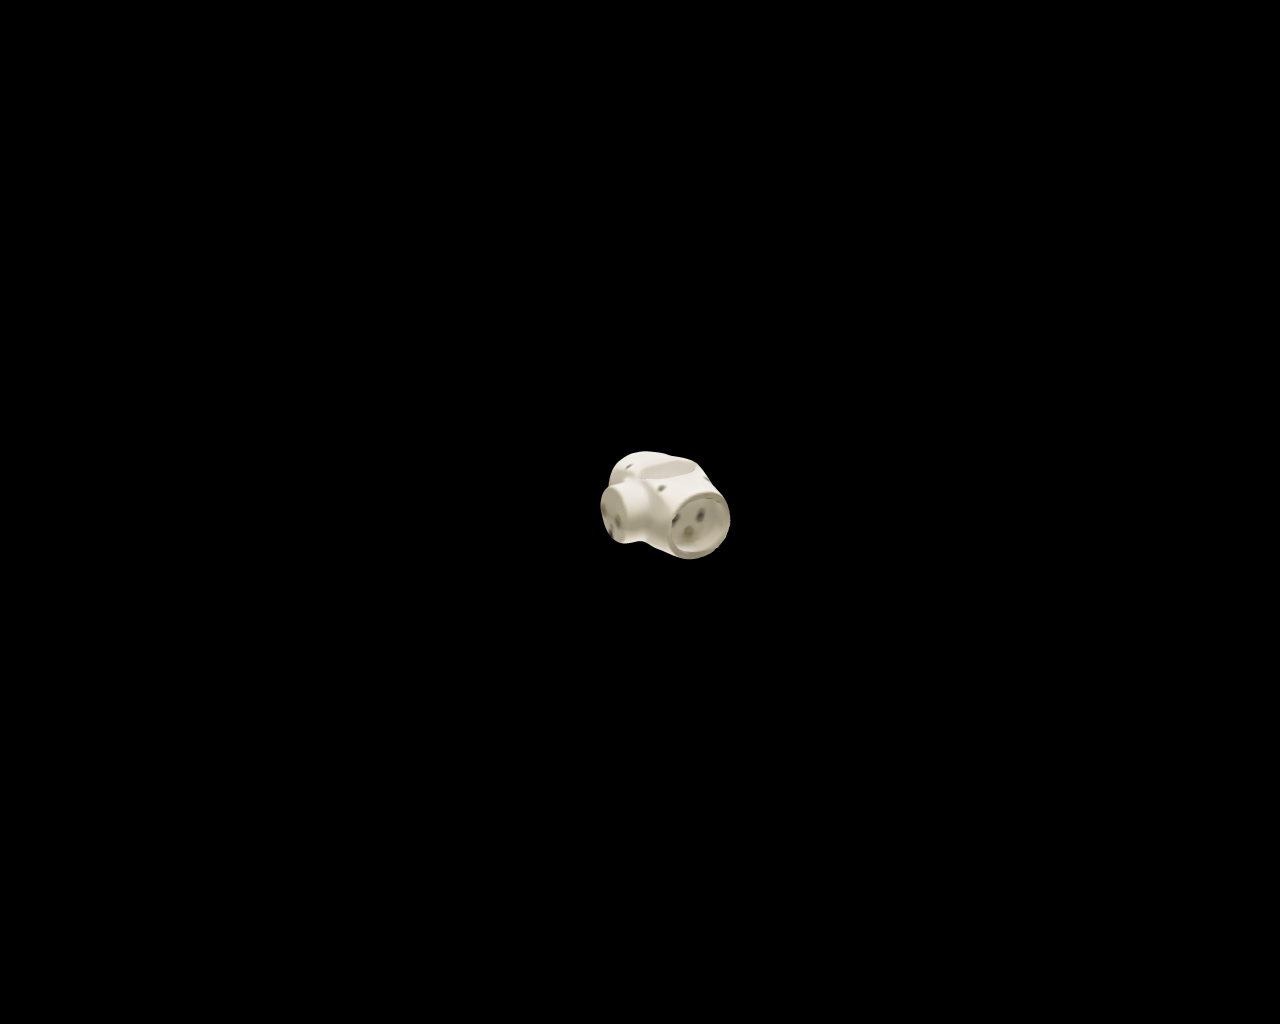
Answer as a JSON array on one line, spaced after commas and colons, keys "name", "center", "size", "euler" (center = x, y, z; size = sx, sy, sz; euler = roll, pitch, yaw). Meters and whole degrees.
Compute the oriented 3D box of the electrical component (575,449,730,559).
[{"name": "electrical component", "center": [0.001, -0.003, 0.650], "size": [0.079, 0.043, 0.077], "euler": [-12, 27, -25]}]
